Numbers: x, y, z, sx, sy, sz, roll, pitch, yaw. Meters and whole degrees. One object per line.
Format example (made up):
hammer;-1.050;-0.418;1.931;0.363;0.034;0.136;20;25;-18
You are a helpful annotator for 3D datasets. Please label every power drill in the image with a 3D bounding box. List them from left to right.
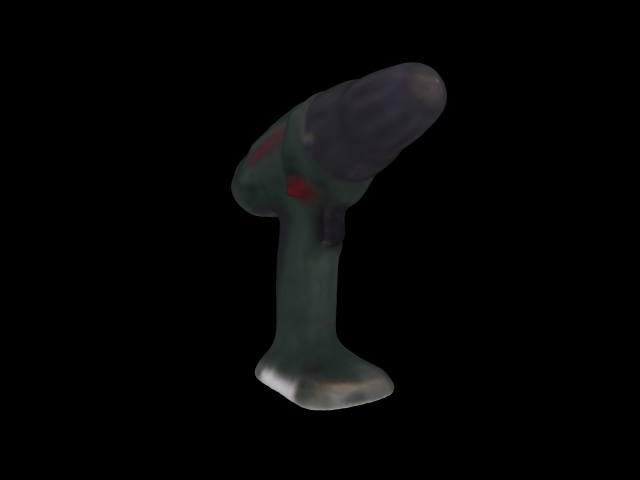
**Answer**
power drill;0.004;0.001;0.400;0.076;0.208;0.228;-3;5;-31
